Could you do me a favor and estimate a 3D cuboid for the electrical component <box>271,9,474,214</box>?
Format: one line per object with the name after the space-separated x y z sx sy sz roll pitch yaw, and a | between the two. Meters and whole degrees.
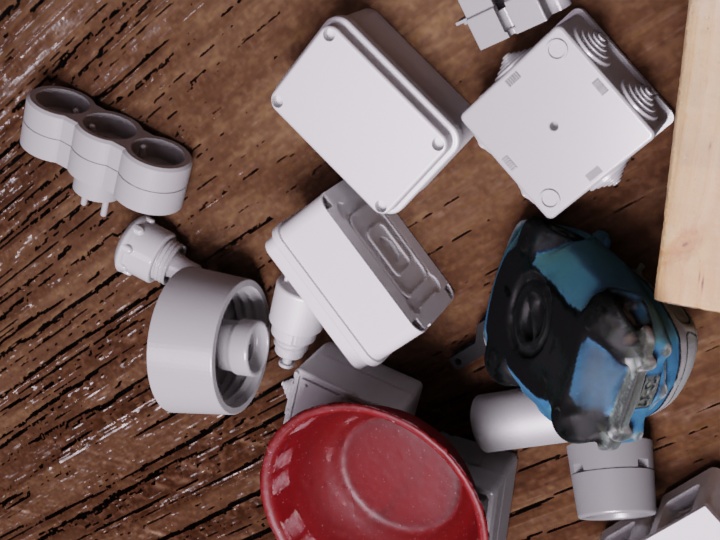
0.009 -0.101 0.684 0.113 0.057 0.078 46 124 3 | electrical component

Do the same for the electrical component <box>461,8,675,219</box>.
0.121 -0.091 0.636 0.099 0.048 0.100 49 124 0 | electrical component

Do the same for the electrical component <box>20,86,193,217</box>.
-0.192 -0.075 0.801 0.138 0.052 0.073 28 121 14 | electrical component

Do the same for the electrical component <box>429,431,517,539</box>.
0.070 0.176 0.769 0.062 0.061 0.096 14 117 21 | electrical component

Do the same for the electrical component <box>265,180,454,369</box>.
0.000 0.000 0.720 0.057 0.078 0.113 -35 93 31 | electrical component

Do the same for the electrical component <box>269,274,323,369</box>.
-0.046 0.037 0.781 0.040 0.040 0.078 24 120 16 | electrical component

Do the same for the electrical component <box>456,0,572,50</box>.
0.082 -0.166 0.626 0.066 0.048 0.055 -19 109 32 | electrical component

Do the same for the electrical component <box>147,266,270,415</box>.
-0.101 0.054 0.780 0.060 0.108 0.108 6 114 18 | electrical component

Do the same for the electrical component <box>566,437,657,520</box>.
0.164 0.136 0.697 0.055 0.055 0.047 -14 68 31 | electrical component

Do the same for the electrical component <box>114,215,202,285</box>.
-0.151 -0.009 0.814 0.062 0.048 0.048 27 121 6 | electrical component

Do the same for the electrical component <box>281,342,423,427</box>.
-0.010 0.096 0.776 0.096 0.061 0.061 23 119 17 | electrical component

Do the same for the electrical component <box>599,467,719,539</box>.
0.251 0.230 0.700 0.186 0.060 0.105 48 124 1 | electrical component
